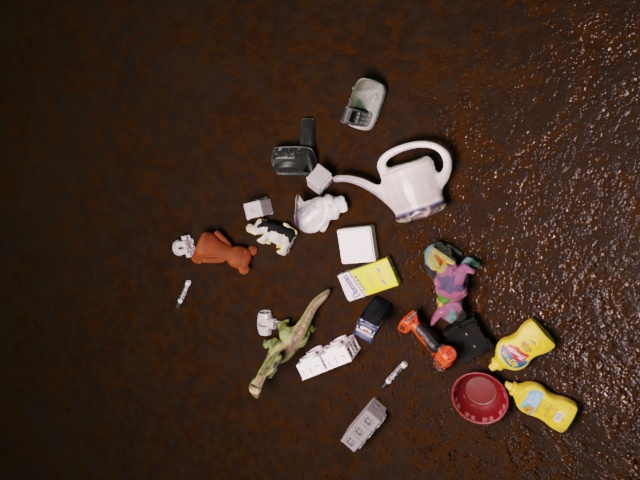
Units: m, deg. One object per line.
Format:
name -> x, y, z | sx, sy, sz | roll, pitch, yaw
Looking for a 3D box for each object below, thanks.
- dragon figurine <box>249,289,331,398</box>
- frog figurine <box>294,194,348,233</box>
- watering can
dragon figurine -> -0.105, 0.340, 1.614 | 0.122, 0.247, 0.404 | 34, 113, -4
frog figurine -> 0.005, -0.080, 1.592 | 0.159, 0.126, 0.134 | 4, 134, 11
watering can -> 0.223, -0.153, 1.498 | 0.345, 0.105, 0.224 | -18, 93, 21
